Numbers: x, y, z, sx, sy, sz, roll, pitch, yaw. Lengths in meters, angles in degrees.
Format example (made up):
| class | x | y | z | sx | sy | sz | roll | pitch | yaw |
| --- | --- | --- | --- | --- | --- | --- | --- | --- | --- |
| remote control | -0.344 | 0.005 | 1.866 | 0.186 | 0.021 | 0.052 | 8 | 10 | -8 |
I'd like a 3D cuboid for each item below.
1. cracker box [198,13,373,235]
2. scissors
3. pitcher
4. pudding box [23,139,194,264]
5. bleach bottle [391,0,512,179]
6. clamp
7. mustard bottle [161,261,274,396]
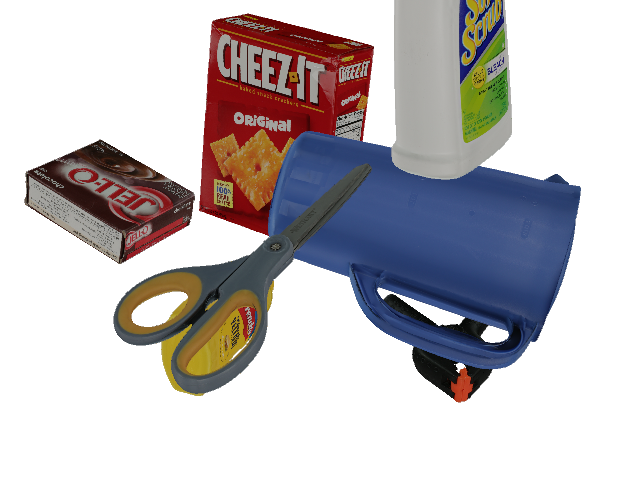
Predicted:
| class | x | y | z | sx | sy | sz | roll | pitch | yaw |
| --- | --- | --- | --- | --- | --- | --- | --- | --- | --- |
| cracker box | -0.041 | -0.112 | 1.112 | 0.164 | 0.214 | 0.071 | 20 | 28 | 29 |
| scissors | -0.047 | 0.009 | 0.625 | 0.096 | 0.016 | 0.201 | 11 | 44 | 18 |
| pitcher | 0.081 | -0.002 | 0.882 | 0.243 | 0.145 | 0.149 | 15 | 17 | 9 |
| pudding box | -0.177 | -0.035 | 0.897 | 0.114 | 0.039 | 0.089 | 28 | 35 | 22 |
| bleach bottle | 0.088 | -0.176 | 0.754 | 0.068 | 0.251 | 0.102 | 17 | 38 | 36 |
| clamp | 0.137 | 0.099 | 1.063 | 0.120 | 0.039 | 0.171 | -8 | 31 | -9 |
| mustard bottle | -0.098 | 0.076 | 1.131 | 0.058 | 0.096 | 0.191 | 10 | 29 | 19 |
